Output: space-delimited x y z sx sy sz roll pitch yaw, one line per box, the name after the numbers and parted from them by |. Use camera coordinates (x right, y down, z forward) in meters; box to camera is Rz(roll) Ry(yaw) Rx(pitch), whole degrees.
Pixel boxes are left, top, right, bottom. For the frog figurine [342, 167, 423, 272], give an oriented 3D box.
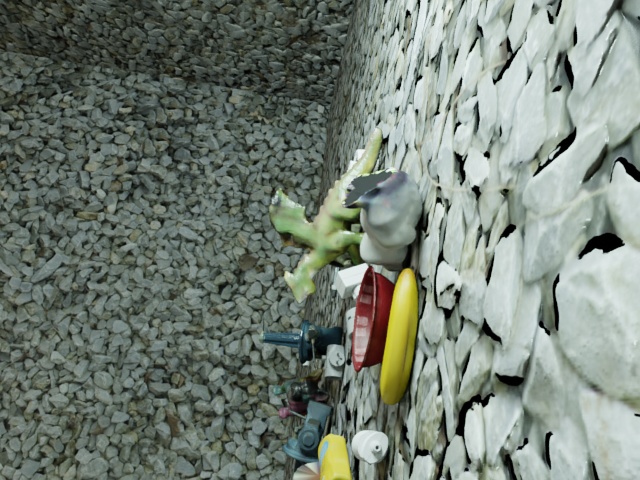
0.107 -0.021 0.769 0.157 0.123 0.139 61 -179 -21 | frog figurine

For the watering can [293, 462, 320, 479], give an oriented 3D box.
-0.020 0.595 1.005 0.351 0.104 0.222 -97 16 -77 | watering can

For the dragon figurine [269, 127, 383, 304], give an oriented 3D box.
0.004 -0.058 1.158 0.122 0.243 0.410 -53 -30 -88 | dragon figurine
